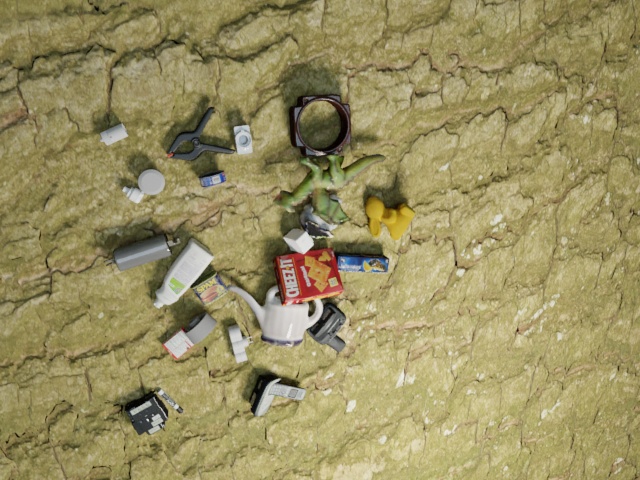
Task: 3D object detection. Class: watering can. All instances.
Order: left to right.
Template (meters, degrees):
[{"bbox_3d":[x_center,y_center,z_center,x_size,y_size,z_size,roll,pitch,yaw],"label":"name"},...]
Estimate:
[{"bbox_3d":[-0.163,0.260,1.805,0.347,0.104,0.223,7,96,-14],"label":"watering can"}]

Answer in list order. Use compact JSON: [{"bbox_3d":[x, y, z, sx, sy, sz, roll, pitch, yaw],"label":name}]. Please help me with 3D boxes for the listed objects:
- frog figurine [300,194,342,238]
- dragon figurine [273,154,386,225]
[{"bbox_3d":[0.005,-0.091,1.799,0.137,0.120,0.163,23,59,-10],"label":"frog figurine"},{"bbox_3d":[0.045,-0.170,1.736,0.411,0.122,0.243,-4,88,-14],"label":"dragon figurine"}]
